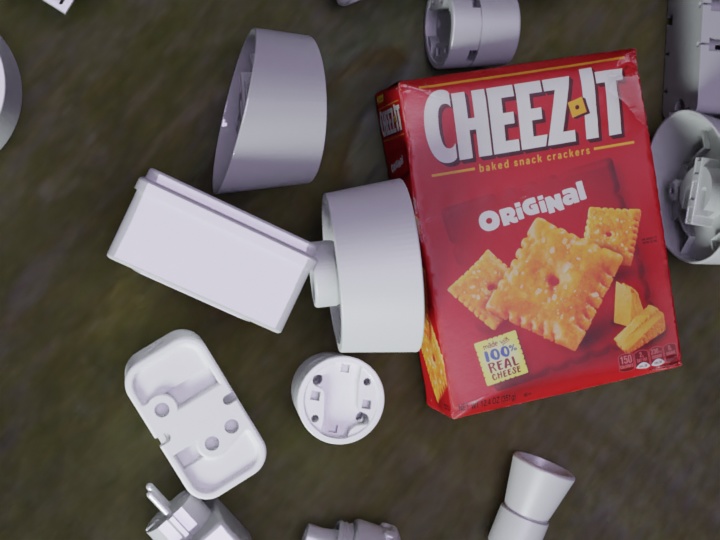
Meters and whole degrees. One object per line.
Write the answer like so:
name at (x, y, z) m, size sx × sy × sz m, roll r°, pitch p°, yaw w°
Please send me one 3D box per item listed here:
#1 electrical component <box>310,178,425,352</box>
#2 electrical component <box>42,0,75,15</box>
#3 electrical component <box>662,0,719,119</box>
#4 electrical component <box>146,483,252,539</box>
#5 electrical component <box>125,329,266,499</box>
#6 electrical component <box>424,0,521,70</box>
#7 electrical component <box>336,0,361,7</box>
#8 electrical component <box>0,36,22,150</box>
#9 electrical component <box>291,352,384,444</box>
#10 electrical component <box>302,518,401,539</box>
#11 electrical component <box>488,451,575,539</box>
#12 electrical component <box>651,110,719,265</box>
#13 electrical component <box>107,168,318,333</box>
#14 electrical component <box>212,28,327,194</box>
electrical component at (0.000, 0.000, 0.663) m, size 0.060 × 0.108 × 0.108 m, roll -6°, pitch 94°, yaw -6°
electrical component at (-0.205, -0.214, 0.627) m, size 0.121 × 0.063 × 0.078 m, roll 31°, pitch 86°, yaw -12°
electrical component at (0.246, -0.149, 0.735) m, size 0.056 × 0.050 × 0.089 m, roll 2°, pitch 92°, yaw -12°
electrical component at (-0.106, 0.162, 0.667) m, size 0.047 × 0.066 × 0.076 m, roll -41°, pitch 100°, yaw -7°
electrical component at (-0.103, 0.087, 0.667) m, size 0.054 × 0.059 × 0.095 m, roll -31°, pitch 99°, yaw -9°
electrical component at (0.073, -0.158, 0.696) m, size 0.047 × 0.055 × 0.055 m, roll -3°, pitch 93°, yaw -16°
electrical component at (0.025, -0.221, 0.648) m, size 0.052 × 0.138 × 0.073 m, roll -35°, pitch 102°, yaw -49°
electrical component at (-0.255, -0.107, 0.623) m, size 0.108 × 0.060 × 0.108 m, roll -1°, pitch 93°, yaw -12°
electrical component at (-0.016, 0.080, 0.691) m, size 0.055 × 0.047 × 0.055 m, roll -1°, pitch 93°, yaw -12°
electrical component at (-0.007, 0.183, 0.701) m, size 0.062 × 0.048 × 0.048 m, roll 19°, pitch 89°, yaw -6°
electrical component at (0.113, 0.161, 0.728) m, size 0.044 × 0.044 × 0.065 m, roll 21°, pitch 93°, yaw -12°
electrical component at (0.234, -0.052, 0.715) m, size 0.064 × 0.099 × 0.099 m, roll 7°, pitch 91°, yaw -19°
electrical component at (-0.089, -0.014, 0.640) m, size 0.109 × 0.109 × 0.056 m, roll 25°, pitch 90°, yaw -12°
electrical component at (-0.057, -0.095, 0.649) m, size 0.064 × 0.099 × 0.099 m, roll -2°, pitch 93°, yaw -18°
